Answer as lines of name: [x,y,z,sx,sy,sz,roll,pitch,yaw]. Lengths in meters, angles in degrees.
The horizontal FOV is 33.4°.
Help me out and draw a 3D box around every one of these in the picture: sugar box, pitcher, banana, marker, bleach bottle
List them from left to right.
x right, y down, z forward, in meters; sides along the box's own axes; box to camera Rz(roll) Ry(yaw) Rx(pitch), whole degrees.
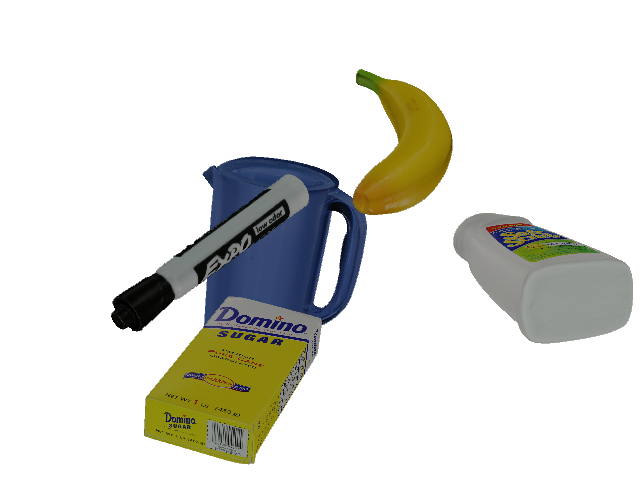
marker: [-0.051,0.005,0.506,0.020,0.020,0.120,0,31,49]
sugar box: [-0.068,0.111,0.894,0.093,0.048,0.176,13,30,12]
pitcher: [-0.052,0.040,1.138,0.144,0.243,0.149,0,18,-24]
banana: [0.057,-0.065,0.733,0.069,0.037,0.197,3,30,0]
bleach bottle: [0.176,0.019,0.962,0.102,0.068,0.251,-6,15,-13]
